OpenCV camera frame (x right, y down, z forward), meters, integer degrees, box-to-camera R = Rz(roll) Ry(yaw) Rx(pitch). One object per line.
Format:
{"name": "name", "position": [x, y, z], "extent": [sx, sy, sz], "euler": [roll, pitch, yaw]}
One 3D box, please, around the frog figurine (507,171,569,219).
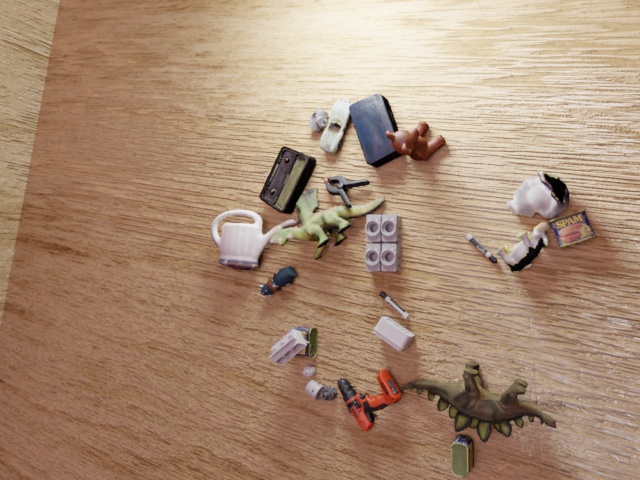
{"name": "frog figurine", "position": [0.641, -0.117, 1.512], "extent": [0.138, 0.124, 0.156], "euler": [52, 143, 12]}

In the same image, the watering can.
{"name": "watering can", "position": [-0.255, 0.003, 1.917], "extent": [0.348, 0.104, 0.225], "euler": [5, 87, 17]}

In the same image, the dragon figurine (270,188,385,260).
{"name": "dragon figurine", "position": [0.005, -0.091, 1.807], "extent": [0.410, 0.120, 0.246], "euler": [-37, 64, 0]}
